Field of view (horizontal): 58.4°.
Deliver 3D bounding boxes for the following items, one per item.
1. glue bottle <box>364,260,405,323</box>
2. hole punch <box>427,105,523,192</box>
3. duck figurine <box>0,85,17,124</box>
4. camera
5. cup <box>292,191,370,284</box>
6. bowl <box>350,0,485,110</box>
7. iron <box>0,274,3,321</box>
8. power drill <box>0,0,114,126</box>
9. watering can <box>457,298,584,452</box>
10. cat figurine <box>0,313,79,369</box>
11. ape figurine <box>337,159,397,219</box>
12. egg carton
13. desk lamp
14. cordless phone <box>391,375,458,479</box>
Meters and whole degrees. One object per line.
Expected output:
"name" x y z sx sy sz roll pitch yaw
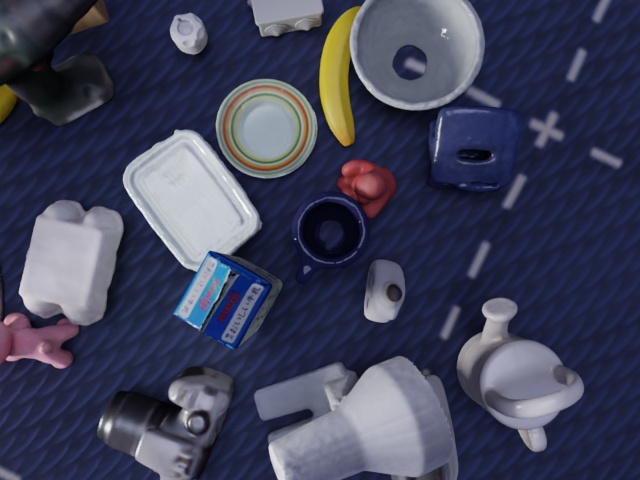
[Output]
"glue bottle" 0.078 0.061 0.666 0.037 0.173 0.078 9 87 1
"hole punch" 0.193 -0.111 0.717 0.108 0.091 0.101 3 87 0
"duck figurine" -0.437 -0.193 0.719 0.077 0.086 0.105 19 87 1
"camera" -0.190 0.221 0.692 0.137 0.101 0.143 21 87 1
"cup" 0.006 0.003 0.708 0.091 0.095 0.118 30 87 1
"bowl" 0.119 -0.238 0.731 0.167 0.074 0.167 0 87 0
"iron" -0.487 -0.001 0.681 0.118 0.141 0.258 -35 88 -2
"power drill" -0.322 -0.208 0.659 0.229 0.208 0.075 -30 87 -2
"watering can" 0.222 0.155 0.652 0.101 0.194 0.173 -39 88 -2
"cat figurine" -0.376 0.126 0.687 0.128 0.117 0.067 4 87 0
"ape figurine" 0.060 -0.066 0.713 0.076 0.092 0.078 -3 87 0
"egg carton" -0.308 0.028 0.717 0.107 0.069 0.150 11 87 0
"desk lamp" 0.026 0.208 0.638 0.203 0.213 0.118 -19 87 -1
"cordless phone" 0.123 0.240 0.651 0.094 0.185 0.148 -13 87 -1
